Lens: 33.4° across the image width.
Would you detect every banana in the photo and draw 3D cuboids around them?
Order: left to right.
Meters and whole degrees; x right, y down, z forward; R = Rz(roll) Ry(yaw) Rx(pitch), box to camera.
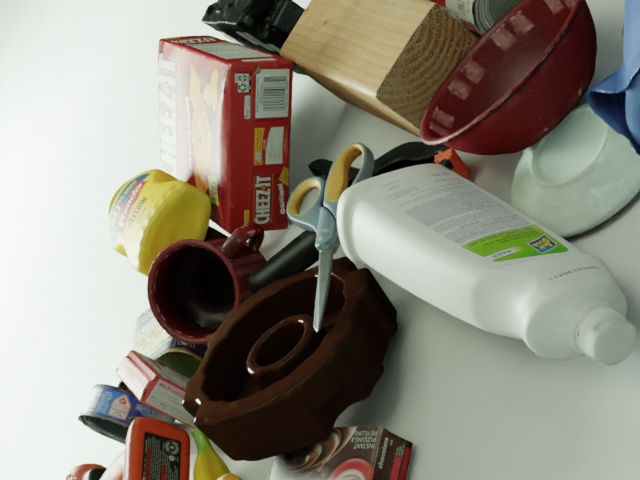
[{"bbox_3d":[-0.077,0.195,0.822,0.037,0.069,0.198,-29,7,-13],"label":"banana"}]

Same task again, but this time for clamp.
[{"bbox_3d":[0.038,-0.041,0.905,0.210,0.036,0.164,-24,32,36],"label":"clamp"}]

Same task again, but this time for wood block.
[{"bbox_3d":[0.056,-0.161,0.942,0.090,0.090,0.206,-57,31,3],"label":"wood block"}]

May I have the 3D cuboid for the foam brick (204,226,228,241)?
[{"bbox_3d":[-0.118,0.029,1.060,0.078,0.053,0.051,-23,44,45],"label":"foam brick"}]

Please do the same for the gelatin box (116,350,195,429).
[{"bbox_3d":[-0.130,0.137,0.943,0.030,0.089,0.073,-59,31,-3],"label":"gelatin box"}]

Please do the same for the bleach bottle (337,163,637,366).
[{"bbox_3d":[0.108,0.019,0.704,0.102,0.068,0.251,-19,27,-18],"label":"bleach bottle"}]

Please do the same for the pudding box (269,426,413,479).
[{"bbox_3d":[0.008,0.181,0.755,0.114,0.039,0.090,-16,51,50],"label":"pudding box"}]

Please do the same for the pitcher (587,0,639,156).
[{"bbox_3d":[0.255,-0.159,0.635,0.145,0.149,0.242,-47,25,48],"label":"pitcher"}]

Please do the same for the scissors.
[{"bbox_3d":[-0.006,0.001,0.850,0.096,0.016,0.201,-20,38,42],"label":"scissors"}]

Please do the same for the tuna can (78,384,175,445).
[{"bbox_3d":[-0.179,0.166,0.992,0.086,0.086,0.033,-12,51,51],"label":"tuna can"}]

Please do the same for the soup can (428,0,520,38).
[{"bbox_3d":[0.134,-0.207,0.894,0.068,0.068,0.102,-54,31,7],"label":"soup can"}]

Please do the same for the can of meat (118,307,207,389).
[{"bbox_3d":[-0.142,0.102,1.025,0.102,0.057,0.084,-34,36,34],"label":"can of meat"}]

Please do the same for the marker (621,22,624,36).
[{"bbox_3d":[0.240,-0.199,0.780,0.020,0.020,0.121,-13,53,51],"label":"marker"}]

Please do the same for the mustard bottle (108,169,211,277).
[{"bbox_3d":[-0.172,-0.024,1.078,0.096,0.058,0.192,-63,26,0],"label":"mustard bottle"}]

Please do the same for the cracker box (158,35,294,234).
[{"bbox_3d":[-0.101,-0.112,1.074,0.214,0.072,0.164,31,123,59],"label":"cracker box"}]

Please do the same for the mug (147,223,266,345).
[{"bbox_3d":[-0.088,0.032,0.955,0.093,0.081,0.117,39,109,15],"label":"mug"}]

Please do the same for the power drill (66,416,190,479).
[{"bbox_3d":[-0.180,0.252,0.922,0.188,0.057,0.184,-44,37,38],"label":"power drill"}]

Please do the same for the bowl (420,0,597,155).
[{"bbox_3d":[0.148,-0.115,0.780,0.162,0.055,0.162,-46,15,16],"label":"bowl"}]
